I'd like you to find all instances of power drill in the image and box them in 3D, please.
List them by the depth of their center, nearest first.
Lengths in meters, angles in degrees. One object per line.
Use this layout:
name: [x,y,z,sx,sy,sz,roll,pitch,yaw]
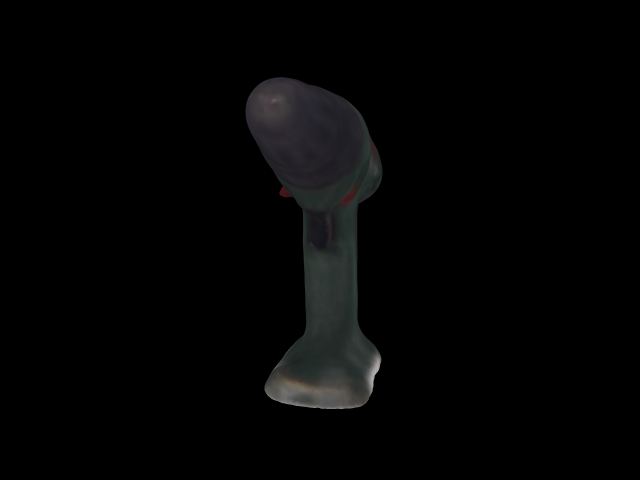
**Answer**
power drill: [0.004,0.001,0.400,0.075,0.208,0.230,2,12,12]
